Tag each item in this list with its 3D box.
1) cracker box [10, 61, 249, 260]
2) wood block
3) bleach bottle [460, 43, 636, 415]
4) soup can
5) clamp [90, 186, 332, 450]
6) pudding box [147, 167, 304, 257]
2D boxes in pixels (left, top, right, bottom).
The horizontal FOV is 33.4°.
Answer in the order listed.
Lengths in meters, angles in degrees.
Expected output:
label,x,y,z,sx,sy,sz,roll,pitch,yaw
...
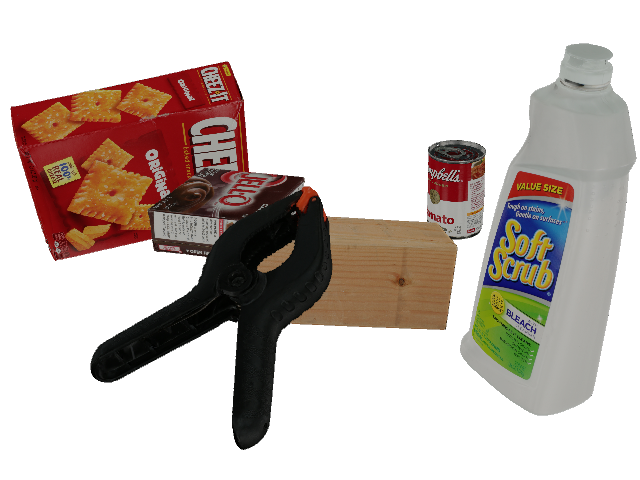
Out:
label,x,y,z,sx,sy,sz,roll,pitch,yaw
cracker box,-0.180,-0.074,1.056,0.213,0.072,0.164,-13,-40,-11
wood block,0.020,0.030,1.062,0.206,0.091,0.090,3,16,-9
bleach bottle,0.153,-0.010,0.710,0.068,0.251,0.103,-16,35,-27
soup can,0.161,-0.061,1.273,0.068,0.102,0.068,-1,27,1
clamp,-0.039,0.041,0.621,0.120,0.171,0.039,31,-23,28
pudding box,-0.071,-0.022,0.840,0.090,0.039,0.113,5,24,17
